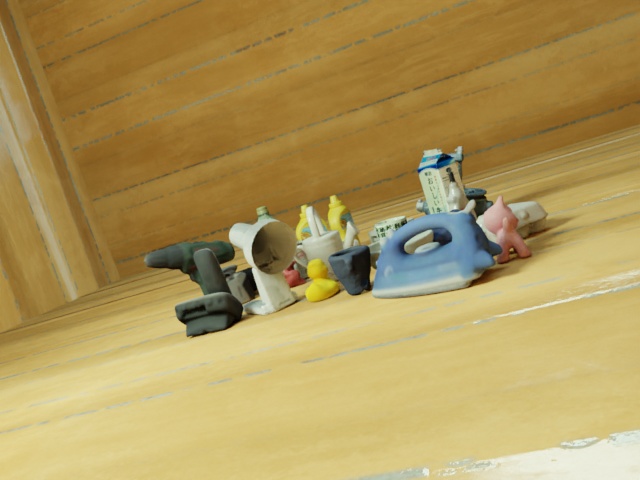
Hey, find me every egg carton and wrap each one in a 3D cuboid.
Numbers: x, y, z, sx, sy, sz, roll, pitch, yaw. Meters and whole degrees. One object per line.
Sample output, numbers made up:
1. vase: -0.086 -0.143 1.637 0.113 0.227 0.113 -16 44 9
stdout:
1. egg carton: 0.417 -0.036 1.255 0.150 0.069 0.107 -20 7 -21

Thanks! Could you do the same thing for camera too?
1. camera: -0.222 0.115 1.580 0.137 0.101 0.142 -22 8 -31

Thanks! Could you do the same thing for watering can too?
1. watering can: 0.014 0.005 1.452 0.173 0.194 0.101 -19 7 -9

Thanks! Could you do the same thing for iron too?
1. iron: 0.194 0.021 1.062 0.257 0.141 0.119 -14 7 28

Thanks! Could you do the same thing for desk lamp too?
1. desk lamp: -0.131 0.058 1.309 0.118 0.213 0.202 -22 8 -32

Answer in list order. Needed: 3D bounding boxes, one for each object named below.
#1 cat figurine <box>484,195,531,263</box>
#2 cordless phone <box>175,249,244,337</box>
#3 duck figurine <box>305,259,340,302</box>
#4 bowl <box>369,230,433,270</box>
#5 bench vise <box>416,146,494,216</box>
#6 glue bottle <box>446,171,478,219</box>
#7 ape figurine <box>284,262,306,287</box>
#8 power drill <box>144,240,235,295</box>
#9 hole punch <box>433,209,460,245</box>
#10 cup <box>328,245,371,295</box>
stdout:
1. cat figurine: 0.358 -0.026 1.119 0.067 0.118 0.128 -16 7 12
2. cordless phone: -0.269 0.117 1.310 0.147 0.185 0.094 -16 7 15
3. duck figurine: -0.003 0.086 1.290 0.077 0.086 0.105 -15 7 20
4. bowl: 0.181 0.034 1.282 0.167 0.075 0.167 -18 6 2
5. bench vise: 0.363 -0.139 1.605 0.207 0.220 0.121 -17 7 9
6. glue bottle: 0.345 -0.087 1.420 0.078 0.173 0.037 -23 8 -35
7. ape figurine: -0.084 0.080 1.537 0.076 0.092 0.078 -17 7 10
8. power drill: -0.308 0.100 1.453 0.230 0.208 0.075 -22 8 -36
9. hole punch: 0.292 -0.016 1.331 0.101 0.091 0.108 -18 7 -2
10. cup: 0.072 0.069 1.197 0.091 0.095 0.118 -17 7 4
